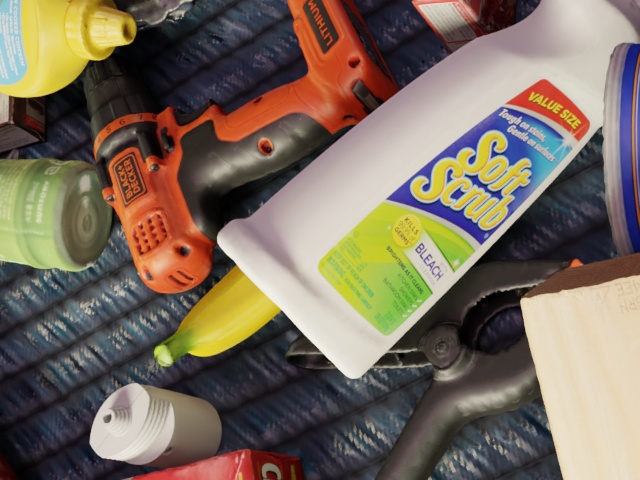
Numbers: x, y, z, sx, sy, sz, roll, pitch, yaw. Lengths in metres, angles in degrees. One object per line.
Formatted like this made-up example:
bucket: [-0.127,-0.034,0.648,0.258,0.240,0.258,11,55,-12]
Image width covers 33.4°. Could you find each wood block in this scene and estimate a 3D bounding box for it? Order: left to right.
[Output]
wood block: [0.154,0.107,0.421,0.090,0.090,0.206,-14,91,24]

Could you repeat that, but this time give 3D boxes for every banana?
banana: [-0.008,0.003,0.590,0.198,0.069,0.037,-44,95,-2]

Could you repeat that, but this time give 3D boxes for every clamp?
clamp: [0.060,0.058,0.553,0.171,0.039,0.120,-39,58,4]

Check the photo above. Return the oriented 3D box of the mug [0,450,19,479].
mug: [-0.241,0.151,0.656,0.081,0.093,0.117,46,128,24]

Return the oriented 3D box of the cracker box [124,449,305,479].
cracker box: [-0.104,0.217,0.568,0.214,0.072,0.164,-19,68,20]

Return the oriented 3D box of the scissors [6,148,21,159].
scissors: [-0.248,0.040,0.727,0.202,0.016,0.096,-47,62,7]

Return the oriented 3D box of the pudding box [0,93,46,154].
pudding box: [-0.249,-0.104,0.758,0.114,0.039,0.090,-12,71,25]

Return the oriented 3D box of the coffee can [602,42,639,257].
coffee can: [0.206,-0.042,0.472,0.140,0.102,0.103,-1,74,26]

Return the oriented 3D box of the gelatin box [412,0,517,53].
gelatin box: [0.082,-0.142,0.572,0.030,0.089,0.073,2,76,27]

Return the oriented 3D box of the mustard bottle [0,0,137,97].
mustard bottle: [-0.201,-0.141,0.681,0.192,0.058,0.096,10,109,25]

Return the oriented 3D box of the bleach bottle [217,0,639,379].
bleach bottle: [0.073,-0.051,0.531,0.251,0.102,0.068,-44,37,-3]

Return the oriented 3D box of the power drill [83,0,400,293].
power drill: [-0.055,-0.083,0.643,0.188,0.057,0.184,-34,58,16]
